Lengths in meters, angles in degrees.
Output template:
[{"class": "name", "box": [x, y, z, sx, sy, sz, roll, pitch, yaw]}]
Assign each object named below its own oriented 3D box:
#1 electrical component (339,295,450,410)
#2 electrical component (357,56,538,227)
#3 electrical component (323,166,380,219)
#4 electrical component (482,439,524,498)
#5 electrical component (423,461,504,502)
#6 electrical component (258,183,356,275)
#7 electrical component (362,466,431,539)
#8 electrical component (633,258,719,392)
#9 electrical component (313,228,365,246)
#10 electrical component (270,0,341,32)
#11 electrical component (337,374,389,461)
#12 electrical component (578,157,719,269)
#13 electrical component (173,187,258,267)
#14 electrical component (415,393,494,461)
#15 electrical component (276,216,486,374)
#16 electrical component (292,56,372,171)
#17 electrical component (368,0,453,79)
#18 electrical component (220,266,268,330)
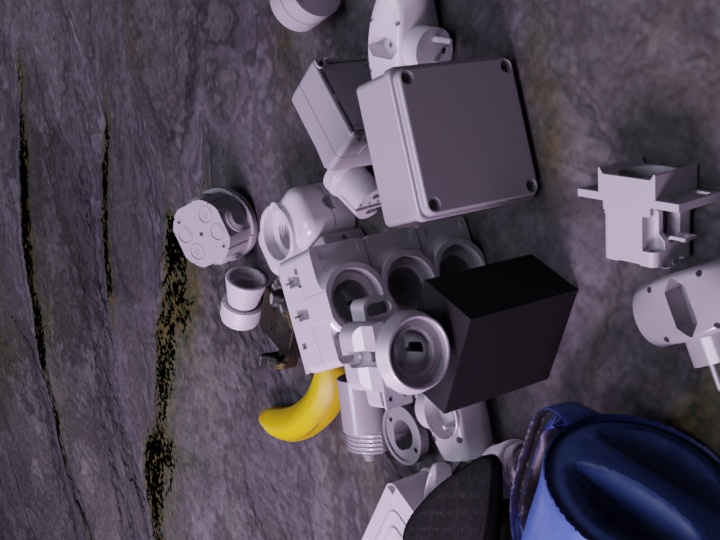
[{"class": "electrical component", "box": [0.025, 0.057, 0.744, 0.057, 0.058, 0.078, -5, 97, 58]}, {"class": "electrical component", "box": [0.064, -0.094, 0.782, 0.056, 0.109, 0.108, -11, 92, 58]}, {"class": "electrical component", "box": [-0.003, -0.073, 0.946, 0.046, 0.040, 0.040, 49, 137, 26]}, {"class": "electrical component", "box": [0.124, 0.152, 0.834, 0.062, 0.043, 0.043, -35, 72, 52]}, {"class": "electrical component", "box": [0.084, 0.184, 0.880, 0.048, 0.055, 0.066, -84, 8, -54]}, {"class": "electrical component", "box": [-0.054, -0.038, 1.011, 0.095, 0.059, 0.053, -49, 61, 50]}, {"class": "electrical component", "box": [0.053, 0.237, 0.948, 0.078, 0.057, 0.113, 51, 138, 33]}, {"class": "electrical component", "box": [0.217, 0.036, 0.663, 0.077, 0.043, 0.079, -27, 79, 55]}, {"class": "electrical component", "box": [0.000, 0.000, 0.956, 0.075, 0.047, 0.083, -48, 62, 50]}, {"class": "electrical component", "box": [-0.049, -0.284, 0.930, 0.074, 0.052, 0.138, -19, 84, 55]}, {"class": "electrical component", "box": [0.005, 0.137, 0.998, 0.043, 0.043, 0.081, 5, 105, 54]}, {"class": "electrical component", "box": [0.184, -0.036, 0.689, 0.081, 0.042, 0.063, 18, 116, 52]}, {"class": "electrical component", "box": [-0.153, -0.045, 1.139, 0.080, 0.051, 0.080, 10, 112, 28]}, {"class": "electrical component", "box": [0.072, 0.115, 0.894, 0.079, 0.044, 0.077, -8, 94, 56]}, {"class": "electrical component", "box": [0.024, 0.017, 0.837, 0.062, 0.150, 0.089, -22, 82, 57]}, {"class": "electrical component", "box": [-0.013, -0.137, 0.918, 0.096, 0.062, 0.061, 63, 143, 20]}, {"class": "electrical component", "box": [0.045, -0.173, 0.840, 0.079, 0.043, 0.077, 25, 120, 49]}, {"class": "electrical component", "box": [-0.124, 0.030, 1.145, 0.045, 0.045, 0.055, 45, 134, 38]}]
